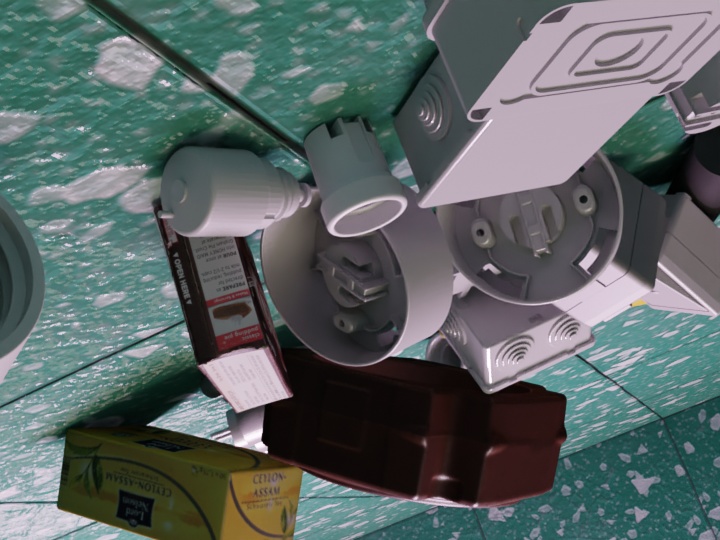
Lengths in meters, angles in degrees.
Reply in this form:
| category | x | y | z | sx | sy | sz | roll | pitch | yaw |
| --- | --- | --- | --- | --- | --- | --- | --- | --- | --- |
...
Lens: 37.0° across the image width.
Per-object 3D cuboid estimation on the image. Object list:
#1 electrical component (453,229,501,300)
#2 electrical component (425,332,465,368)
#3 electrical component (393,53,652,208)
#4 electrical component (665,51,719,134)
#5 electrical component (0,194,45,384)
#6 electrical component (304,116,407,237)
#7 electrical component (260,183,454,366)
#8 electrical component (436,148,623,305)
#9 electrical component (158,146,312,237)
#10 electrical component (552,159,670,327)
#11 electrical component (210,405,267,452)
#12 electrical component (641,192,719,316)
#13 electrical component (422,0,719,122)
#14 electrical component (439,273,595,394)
| category | x | y | z | sx | sy | sz | roll | pitch | yaw |
| --- | --- | --- | --- | --- | --- | --- | --- | --- | --- |
| electrical component | 0.076 | -0.017 | 0.691 | 0.064 | 0.042 | 0.081 | -18 | 163 | -12 |
| electrical component | 0.092 | 0.079 | 0.971 | 0.047 | 0.055 | 0.055 | 2 | 152 | -42 |
| electrical component | 0.072 | -0.076 | 0.501 | 0.100 | 0.048 | 0.099 | -11 | 160 | -25 |
| electrical component | 0.171 | -0.098 | 0.547 | 0.040 | 0.046 | 0.040 | -19 | 163 | -6 |
| electrical component | -0.167 | 0.003 | 0.387 | 0.108 | 0.108 | 0.060 | -1 | 148 | -47 |
| electrical component | -0.004 | -0.045 | 0.513 | 0.040 | 0.046 | 0.040 | -18 | 162 | -6 |
| electrical component | 0.000 | 0.000 | 0.574 | 0.064 | 0.099 | 0.099 | -16 | 163 | -34 |
| electrical component | 0.095 | -0.030 | 0.589 | 0.099 | 0.099 | 0.064 | -25 | 168 | 16 |
| electrical component | -0.055 | -0.035 | 0.496 | 0.078 | 0.040 | 0.040 | -2 | 155 | -45 |
| electrical component | 0.156 | -0.020 | 0.690 | 0.061 | 0.096 | 0.062 | 33 | 140 | -15 |
| electrical component | -0.093 | 0.133 | 0.931 | 0.074 | 0.052 | 0.138 | -20 | 162 | 0 |
| electrical component | 0.219 | -0.005 | 0.755 | 0.096 | 0.061 | 0.062 | 35 | 164 | -31 |
| electrical component | 0.089 | -0.106 | 0.415 | 0.113 | 0.057 | 0.078 | -12 | 160 | -25 |
| electrical component | 0.103 | 0.025 | 0.745 | 0.100 | 0.099 | 0.048 | -23 | 137 | -12 |
